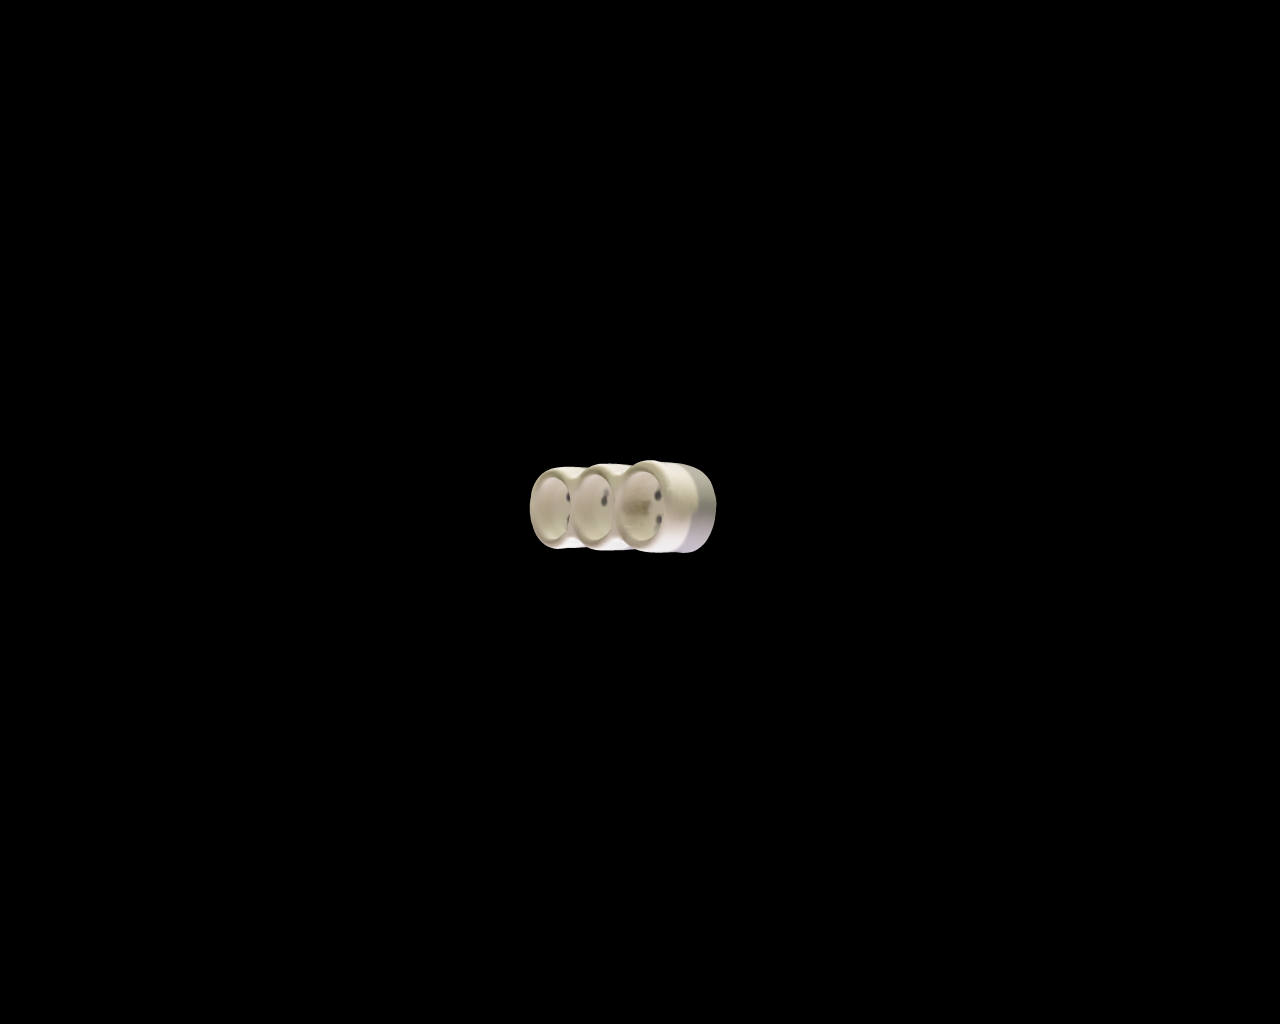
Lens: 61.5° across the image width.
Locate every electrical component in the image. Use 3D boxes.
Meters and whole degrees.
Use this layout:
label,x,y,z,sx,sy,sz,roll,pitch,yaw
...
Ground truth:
label,x,y,z,sx,sy,sz,roll,pitch,yaw
electrical component,0.001,-0.003,0.650,0.074,0.052,0.138,0,0,-39
